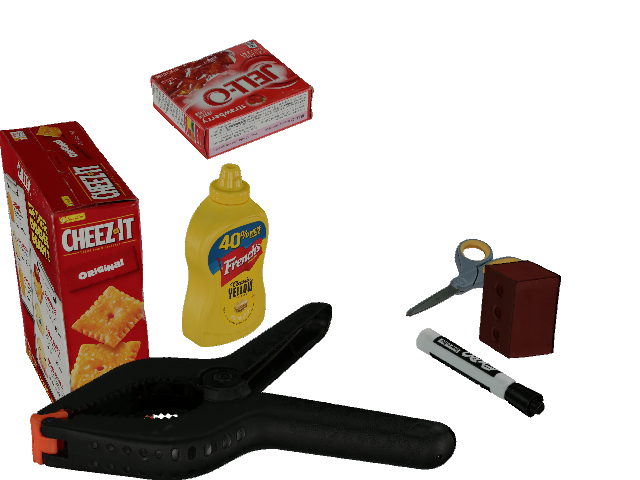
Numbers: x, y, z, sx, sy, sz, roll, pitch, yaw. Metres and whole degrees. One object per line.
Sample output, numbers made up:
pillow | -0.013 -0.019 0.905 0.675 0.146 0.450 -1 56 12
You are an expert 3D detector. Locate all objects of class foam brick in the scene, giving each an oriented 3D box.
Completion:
foam brick | 0.184 0.063 0.990 0.051 0.078 0.053 -7 19 -25

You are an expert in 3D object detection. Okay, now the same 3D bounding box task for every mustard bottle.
mustard bottle | -0.097 0.011 1.107 0.096 0.192 0.058 -20 35 -39

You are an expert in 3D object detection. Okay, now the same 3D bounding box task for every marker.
marker | 0.120 0.099 0.804 0.020 0.020 0.121 0 21 -41

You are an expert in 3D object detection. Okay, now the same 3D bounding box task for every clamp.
clamp | -0.052 0.085 0.586 0.209 0.036 0.165 -4 23 -17

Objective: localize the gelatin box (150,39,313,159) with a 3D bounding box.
gelatin box | -0.061 -0.099 0.734 0.089 0.030 0.073 -25 49 -26

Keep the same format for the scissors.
scissors | 0.152 0.039 1.223 0.201 0.016 0.096 -10 40 -33

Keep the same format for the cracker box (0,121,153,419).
cracker box | -0.189 0.034 0.838 0.072 0.214 0.164 -12 31 -25
